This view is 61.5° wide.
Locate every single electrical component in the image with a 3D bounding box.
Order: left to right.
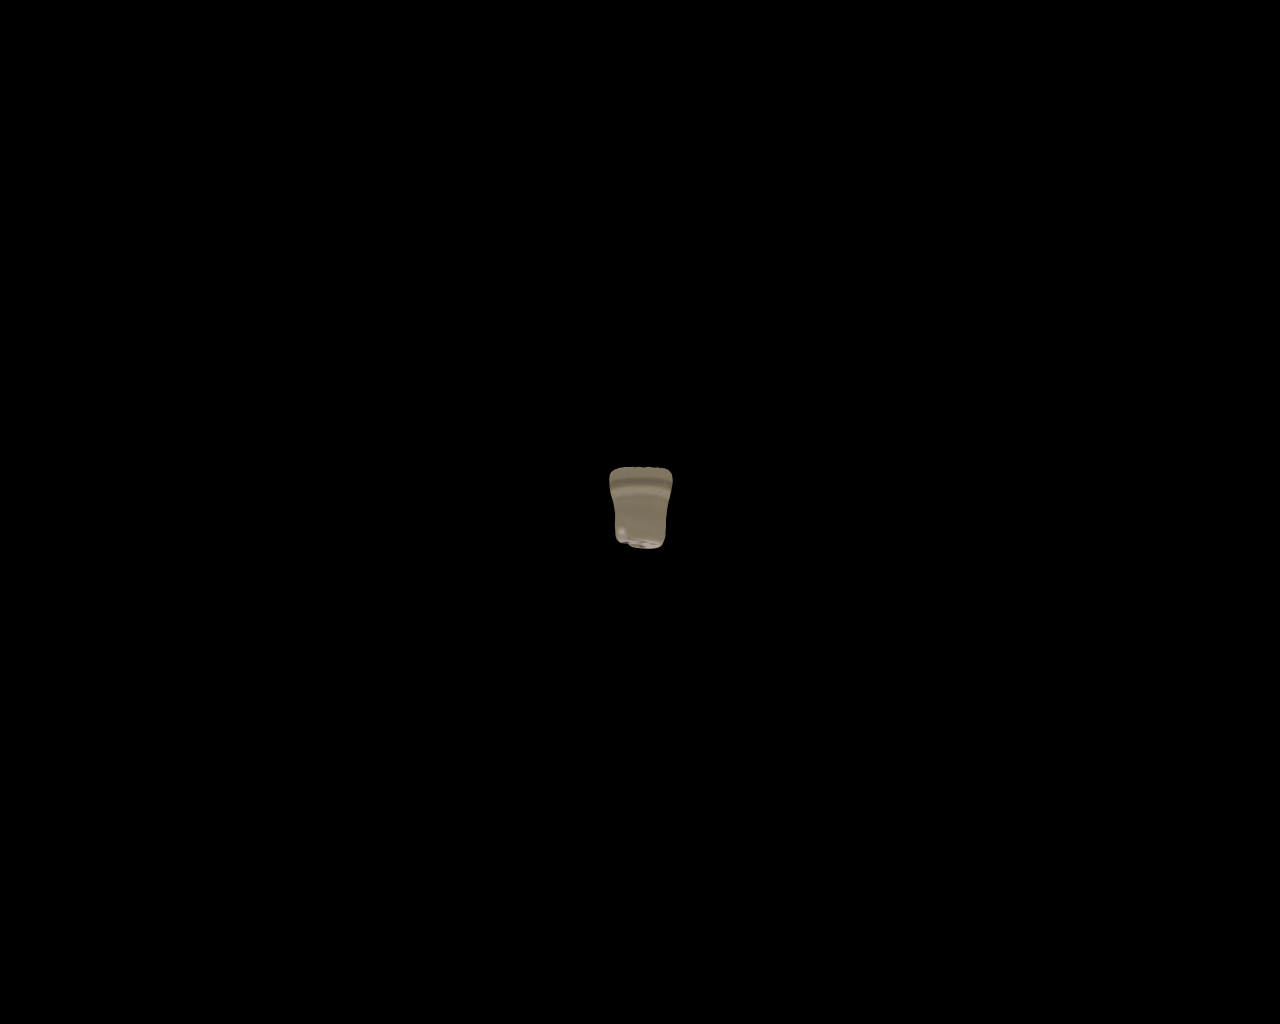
[{"bbox_3d":[0.001,-0.003,0.650,0.040,0.046,0.040,0,-11,0],"label":"electrical component"}]
